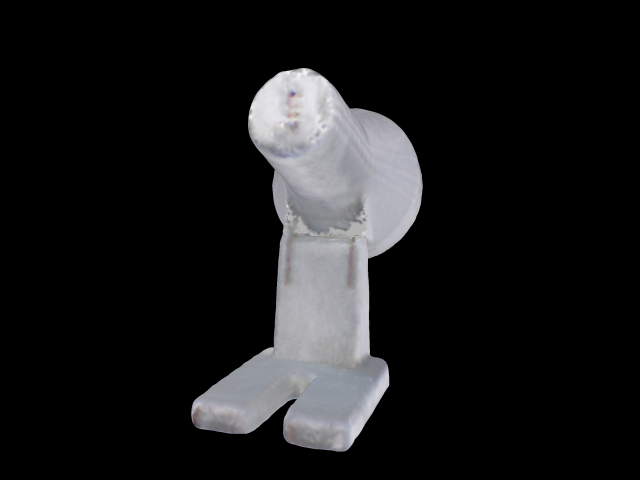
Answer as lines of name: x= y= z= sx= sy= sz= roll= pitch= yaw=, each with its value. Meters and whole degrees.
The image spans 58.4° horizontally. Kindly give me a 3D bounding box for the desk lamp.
desk lamp: x=0.004 y=0.001 z=0.400 sx=0.117 sy=0.213 sz=0.204 roll=1 pitch=5 yaw=16
